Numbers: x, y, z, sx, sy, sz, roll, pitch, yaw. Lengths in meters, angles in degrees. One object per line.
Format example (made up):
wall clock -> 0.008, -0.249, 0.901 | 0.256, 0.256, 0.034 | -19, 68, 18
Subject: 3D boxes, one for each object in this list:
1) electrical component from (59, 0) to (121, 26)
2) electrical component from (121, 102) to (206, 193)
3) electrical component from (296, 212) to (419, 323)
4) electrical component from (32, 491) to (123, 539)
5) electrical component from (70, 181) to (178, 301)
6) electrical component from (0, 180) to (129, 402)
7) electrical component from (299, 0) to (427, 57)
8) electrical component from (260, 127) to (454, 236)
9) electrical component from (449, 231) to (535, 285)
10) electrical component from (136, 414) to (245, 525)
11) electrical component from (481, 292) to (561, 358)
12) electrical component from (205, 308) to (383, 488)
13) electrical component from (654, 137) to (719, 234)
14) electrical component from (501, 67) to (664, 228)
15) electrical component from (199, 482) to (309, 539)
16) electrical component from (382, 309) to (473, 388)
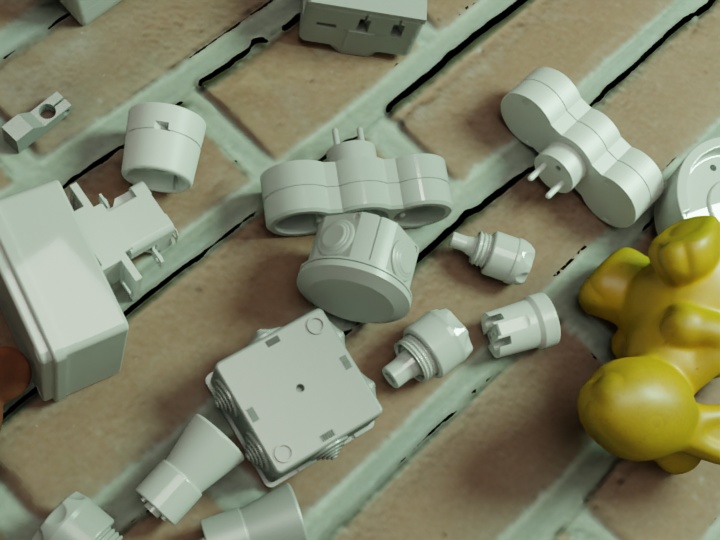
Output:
electrical component -> -0.201, -0.229, 0.796 | 0.096, 0.061, 0.061 | -40, 83, -14
electrical component -> -0.140, -0.085, 0.759 | 0.055, 0.055, 0.047 | 9, 73, -9
electrical component -> 0.000, 0.000, 0.746 | 0.080, 0.080, 0.051 | 19, 62, -5
electrical component -> -0.168, 0.171, 0.668 | 0.062, 0.043, 0.043 | 40, 68, 2
electrical component -> -0.164, -0.025, 0.739 | 0.064, 0.042, 0.081 | -33, 81, -24
electrical component -> -0.195, 0.016, 0.681 | 0.056, 0.108, 0.108 | -24, 78, -22
electrical component -> 0.004, -0.250, 0.843 | 0.089, 0.061, 0.150 | 7, 70, -10
electrical component -> -0.004, -0.071, 0.783 | 0.138, 0.052, 0.073 | -4, 72, -14
electrical component -> 0.096, -0.013, 0.795 | 0.061, 0.035, 0.035 | 19, 68, -2
electrical component -> -0.112, 0.131, 0.696 | 0.044, 0.044, 0.065 | 41, 73, 4
electrical component -> 0.116, 0.041, 0.778 | 0.046, 0.040, 0.040 | -15, 75, -11
electrical component -> -0.044, 0.084, 0.722 | 0.100, 0.048, 0.099 | -28, 79, -20
electrical component -> 0.281, -0.041, 0.830 | 0.108, 0.060, 0.108 | 4, 70, -11
electrical component -> 0.159, -0.084, 0.823 | 0.138, 0.052, 0.074 | 46, 68, 5
electrical component -> -0.070, 0.168, 0.692 | 0.065, 0.044, 0.044 | -17, 75, -12
electrical component -> 0.044, 0.058, 0.754 | 0.062, 0.043, 0.043 | -35, 81, -19
